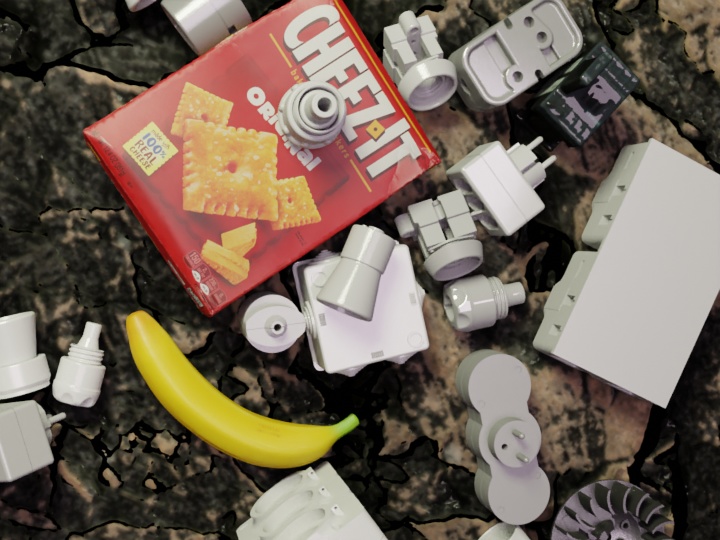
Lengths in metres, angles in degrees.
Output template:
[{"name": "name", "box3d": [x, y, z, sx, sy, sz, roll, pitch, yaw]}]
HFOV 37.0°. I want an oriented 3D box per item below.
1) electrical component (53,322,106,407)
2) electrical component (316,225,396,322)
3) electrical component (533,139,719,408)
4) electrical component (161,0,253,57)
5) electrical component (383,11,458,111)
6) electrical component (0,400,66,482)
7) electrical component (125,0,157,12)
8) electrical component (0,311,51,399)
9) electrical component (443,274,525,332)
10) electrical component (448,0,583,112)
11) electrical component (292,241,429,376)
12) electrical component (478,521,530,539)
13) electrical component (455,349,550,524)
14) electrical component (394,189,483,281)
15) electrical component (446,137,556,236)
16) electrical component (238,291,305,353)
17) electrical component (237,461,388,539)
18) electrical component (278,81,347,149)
[{"name": "electrical component", "box3d": [-0.207, 0.070, 0.804, 0.035, 0.035, 0.061, 15, 87, -12]}, {"name": "electrical component", "box3d": [0.000, 0.000, 0.789, 0.044, 0.044, 0.065, 24, 83, -11]}, {"name": "electrical component", "box3d": [0.229, 0.002, 0.876, 0.105, 0.060, 0.186, 26, 87, -11]}, {"name": "electrical component", "box3d": [-0.115, -0.192, 0.803, 0.047, 0.055, 0.055, -38, 99, -4]}, {"name": "electrical component", "box3d": [0.045, -0.157, 0.829, 0.048, 0.066, 0.055, -19, 62, -10]}, {"name": "electrical component", "box3d": [-0.251, 0.119, 0.782, 0.076, 0.083, 0.047, -21, 98, -48]}, {"name": "electrical component", "box3d": [-0.168, -0.226, 0.795, 0.045, 0.045, 0.055, -37, 98, -8]}, {"name": "electrical component", "box3d": [-0.255, 0.062, 0.789, 0.045, 0.045, 0.055, -14, 95, -11]}, {"name": "electrical component", "box3d": [0.100, 0.024, 0.859, 0.062, 0.043, 0.043, -12, 94, -12]}, {"name": "electrical component", "box3d": [0.119, -0.169, 0.847, 0.095, 0.059, 0.053, -35, 98, -8]}, {"name": "electrical component", "box3d": [0.001, 0.029, 0.837, 0.100, 0.048, 0.099, -13, 95, -11]}, {"name": "electrical component", "box3d": [0.118, 0.257, 0.871, 0.079, 0.043, 0.077, -38, 99, -8]}, {"name": "electrical component", "box3d": [0.118, 0.134, 0.852, 0.052, 0.074, 0.138, -12, 94, -11]}, {"name": "electrical component", "box3d": [0.067, -0.025, 0.841, 0.066, 0.048, 0.055, -18, 69, -5]}, {"name": "electrical component", "box3d": [0.122, -0.075, 0.858, 0.077, 0.047, 0.065, -38, 98, -8]}, {"name": "electrical component", "box3d": [-0.067, 0.040, 0.807, 0.043, 0.081, 0.043, 0, 92, -11]}, {"name": "electrical component", "box3d": [-0.035, 0.199, 0.784, 0.089, 0.150, 0.061, -37, 99, -8]}, {"name": "electrical component", "box3d": [-0.030, -0.110, 0.746, 0.048, 0.062, 0.048, 0, 91, -12]}]
